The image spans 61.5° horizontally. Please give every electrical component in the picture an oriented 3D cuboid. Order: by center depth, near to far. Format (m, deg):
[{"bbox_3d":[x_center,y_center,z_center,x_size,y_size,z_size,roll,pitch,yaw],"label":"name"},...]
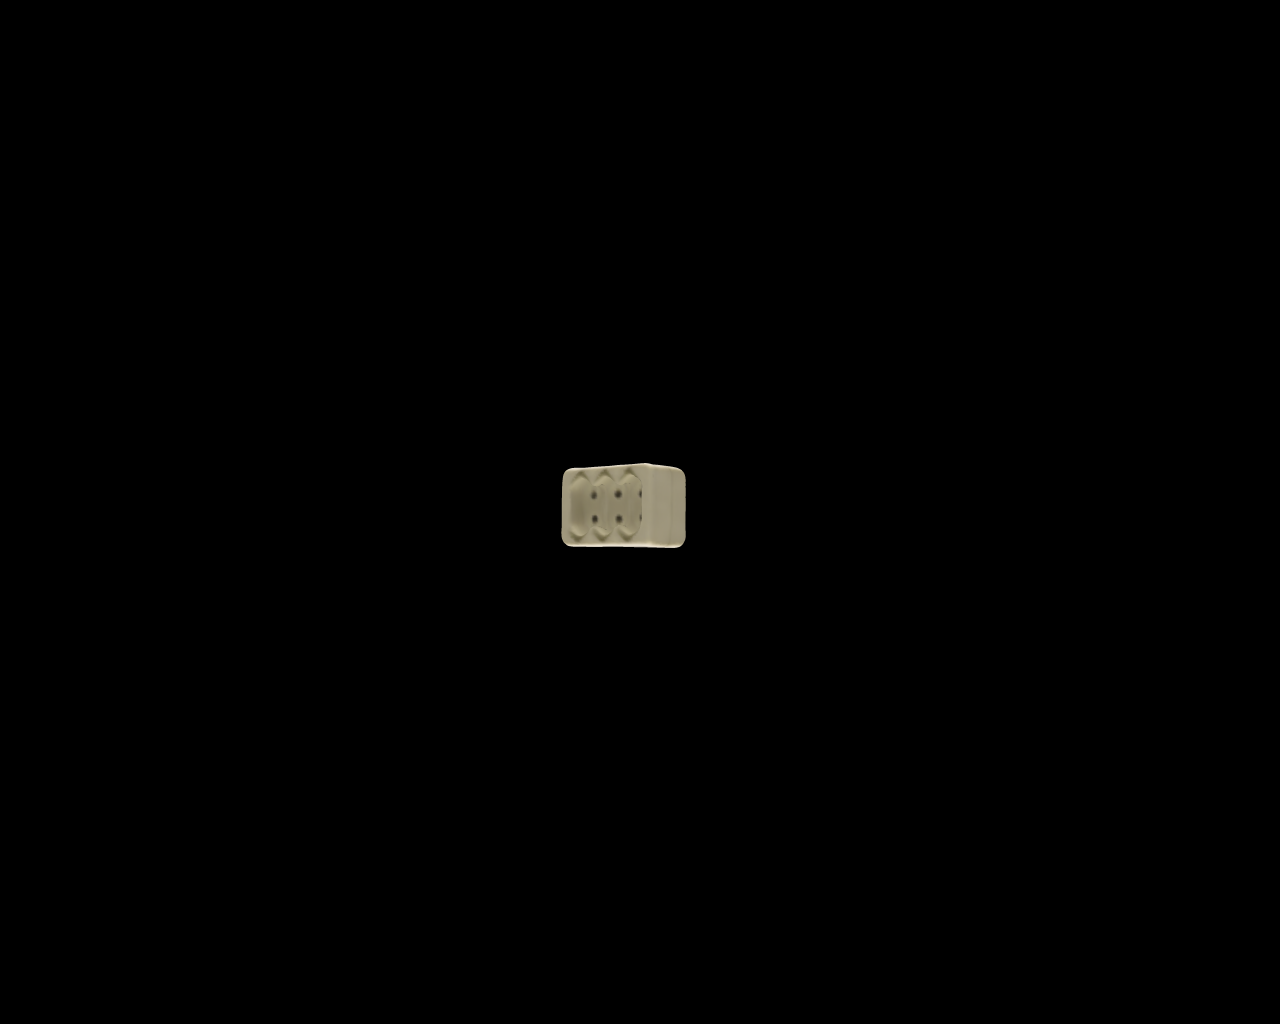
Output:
[{"bbox_3d":[0.001,-0.003,0.650,0.066,0.047,0.077,-1,-2,34],"label":"electrical component"}]
